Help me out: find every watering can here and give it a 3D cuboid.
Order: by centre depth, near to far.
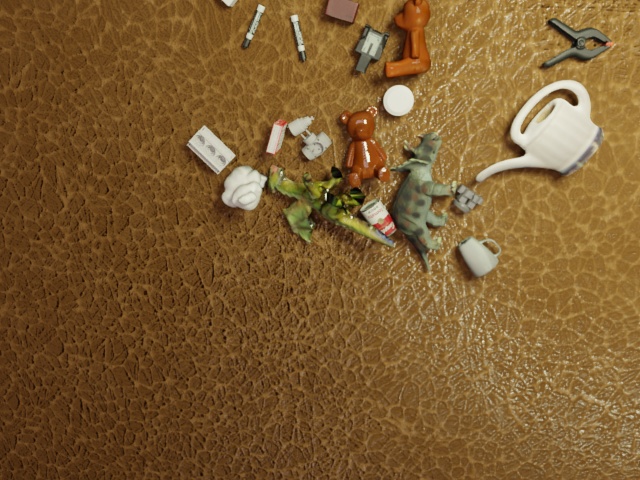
[{"bbox_3d":[0.596,-0.249,1.371,0.224,0.343,0.105,34,18,-6],"label":"watering can"}]

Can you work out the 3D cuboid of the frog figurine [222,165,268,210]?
[{"bbox_3d":[-0.225,-0.143,1.479,0.136,0.122,0.162,-30,12,16],"label":"frog figurine"}]

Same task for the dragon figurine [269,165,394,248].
[{"bbox_3d":[0.005,-0.076,1.503,0.238,0.410,0.124,-40,4,46],"label":"dragon figurine"}]
